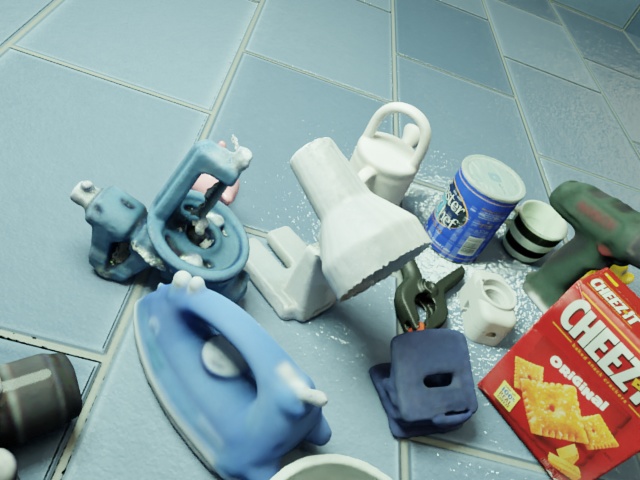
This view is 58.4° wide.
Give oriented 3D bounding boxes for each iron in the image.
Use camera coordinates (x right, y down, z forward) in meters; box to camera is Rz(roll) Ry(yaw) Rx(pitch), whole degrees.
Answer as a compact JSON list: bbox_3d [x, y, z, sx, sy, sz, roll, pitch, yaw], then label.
[{"bbox_3d":[-0.096,0.110,0.561,0.258,0.141,0.119,42,44,18],"label":"iron"}]

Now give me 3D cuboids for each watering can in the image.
[{"bbox_3d":[0.099,-0.122,0.855,0.101,0.194,0.173,22,41,-4],"label":"watering can"}]

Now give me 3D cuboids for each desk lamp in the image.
[{"bbox_3d":[0.006,0.002,0.667,0.118,0.213,0.203,-22,59,-40],"label":"desk lamp"}]

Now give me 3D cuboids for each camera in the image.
[{"bbox_3d":[-0.266,0.149,0.467,0.137,0.100,0.143,-15,55,-36],"label":"camera"}]

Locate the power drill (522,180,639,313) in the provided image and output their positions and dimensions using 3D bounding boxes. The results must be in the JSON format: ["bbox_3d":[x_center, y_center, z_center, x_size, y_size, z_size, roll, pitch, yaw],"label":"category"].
[{"bbox_3d":[0.400,0.034,0.831,0.076,0.208,0.229,-8,51,-32],"label":"power drill"}]

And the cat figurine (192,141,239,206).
[{"bbox_3d":[-0.138,-0.078,0.751,0.067,0.117,0.127,14,42,-12],"label":"cat figurine"}]

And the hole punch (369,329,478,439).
[{"bbox_3d":[0.127,0.163,0.653,0.109,0.091,0.101,0,47,-26],"label":"hole punch"}]

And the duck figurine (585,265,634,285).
[{"bbox_3d":[0.454,0.055,0.929,0.104,0.086,0.077,26,41,1],"label":"duck figurine"}]

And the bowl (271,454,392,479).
[{"bbox_3d":[0.009,0.278,0.489,0.168,0.074,0.167,14,42,-13],"label":"bowl"}]

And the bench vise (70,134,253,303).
[{"bbox_3d":[-0.161,-0.024,0.607,0.208,0.219,0.121,9,44,-18],"label":"bench vise"}]
